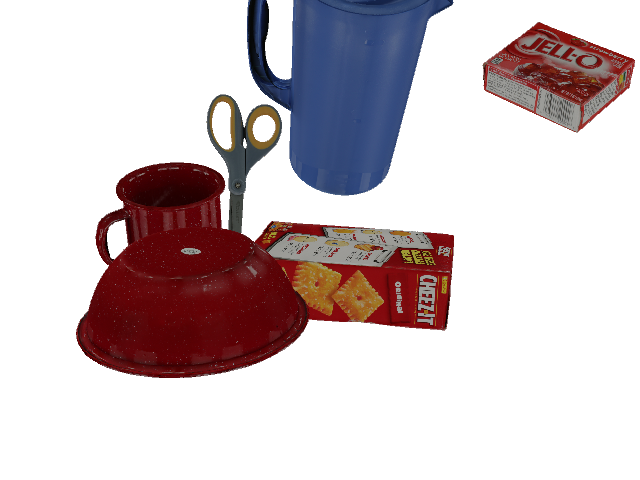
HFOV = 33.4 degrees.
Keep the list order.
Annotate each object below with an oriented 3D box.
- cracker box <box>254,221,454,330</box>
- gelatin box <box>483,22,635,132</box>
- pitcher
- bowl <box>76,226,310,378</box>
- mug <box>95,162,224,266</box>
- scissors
[{"bbox_3d":[0.033,0.036,1.145,0.214,0.072,0.164,5,15,7],"label":"cracker box"},{"bbox_3d":[0.180,-0.127,0.812,0.089,0.030,0.073,32,54,31],"label":"gelatin box"},{"bbox_3d":[0.020,-0.165,1.048,0.144,0.243,0.149,-33,58,-33],"label":"pitcher"},{"bbox_3d":[-0.089,0.032,0.733,0.162,0.055,0.162,-2,22,1],"label":"bowl"},{"bbox_3d":[-0.137,-0.009,0.921,0.117,0.081,0.093,-19,33,-30],"label":"mug"},{"bbox_3d":[-0.078,-0.073,1.224,0.096,0.202,0.016,-12,-6,-14],"label":"scissors"}]
